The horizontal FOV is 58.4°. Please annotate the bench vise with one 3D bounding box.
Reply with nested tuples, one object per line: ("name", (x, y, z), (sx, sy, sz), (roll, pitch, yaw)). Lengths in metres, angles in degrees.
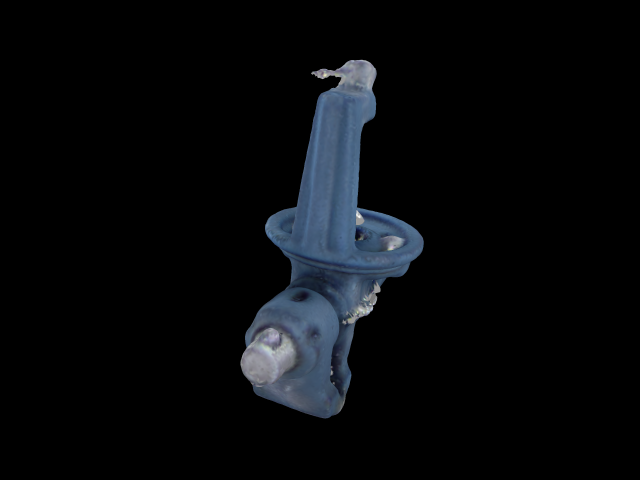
("bench vise", (0.016, 0.002, 0.399), (0.121, 0.220, 0.207), (2, 36, 4))
